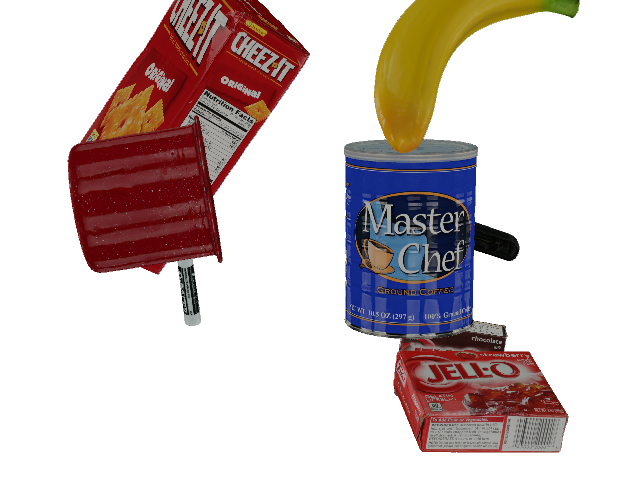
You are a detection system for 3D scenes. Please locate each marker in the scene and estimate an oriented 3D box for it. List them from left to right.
[{"bbox_3d":[-0.151,0.042,1.206,0.020,0.121,0.020,-3,30,1],"label":"marker"}]

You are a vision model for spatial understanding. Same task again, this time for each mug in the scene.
[{"bbox_3d":[-0.109,-0.025,0.674,0.081,0.093,0.117,-9,1,-4],"label":"mug"}]

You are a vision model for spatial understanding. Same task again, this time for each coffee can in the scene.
[{"bbox_3d":[0.069,-0.004,0.831,0.103,0.140,0.103,0,11,0],"label":"coffee can"}]

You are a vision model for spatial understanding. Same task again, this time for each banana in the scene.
[{"bbox_3d":[0.079,-0.119,0.618,0.070,0.037,0.197,31,51,23],"label":"banana"}]

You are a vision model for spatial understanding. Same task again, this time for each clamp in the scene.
[{"bbox_3d":[0.114,-0.015,1.032,0.120,0.039,0.171,-4,33,-10],"label":"clamp"}]

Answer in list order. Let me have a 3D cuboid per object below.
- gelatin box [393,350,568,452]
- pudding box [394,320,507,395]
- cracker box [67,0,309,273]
[{"bbox_3d":[0.095,0.095,0.645,0.089,0.030,0.073,2,24,-9],"label":"gelatin box"},{"bbox_3d":[0.141,0.130,1.165,0.113,0.090,0.039,7,23,3],"label":"pudding box"},{"bbox_3d":[-0.117,-0.104,0.867,0.072,0.214,0.164,28,15,-30],"label":"cracker box"}]
